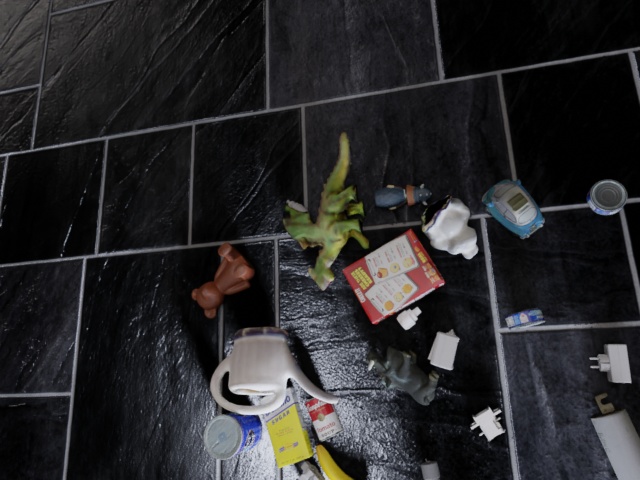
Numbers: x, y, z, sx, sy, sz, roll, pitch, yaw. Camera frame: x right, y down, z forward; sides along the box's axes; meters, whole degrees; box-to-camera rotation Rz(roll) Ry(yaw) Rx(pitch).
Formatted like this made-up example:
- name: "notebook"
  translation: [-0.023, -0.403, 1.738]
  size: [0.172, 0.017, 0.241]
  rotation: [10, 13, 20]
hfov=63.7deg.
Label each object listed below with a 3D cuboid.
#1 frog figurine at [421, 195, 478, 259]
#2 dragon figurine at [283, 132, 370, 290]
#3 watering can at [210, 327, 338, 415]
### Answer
- name: "frog figurine"
  translation: [0.348, -0.030, 1.344]
  size: [0.158, 0.122, 0.139]
  rotation: [37, 78, -15]
- name: "dragon figurine"
  translation: [0.004, -0.071, 1.410]
  size: [0.242, 0.122, 0.412]
  rotation: [-11, 86, 18]
- name: "watering can"
  translation: [-0.119, 0.333, 1.336]
  size: [0.347, 0.102, 0.229]
  rotation: [-7, 60, 14]
